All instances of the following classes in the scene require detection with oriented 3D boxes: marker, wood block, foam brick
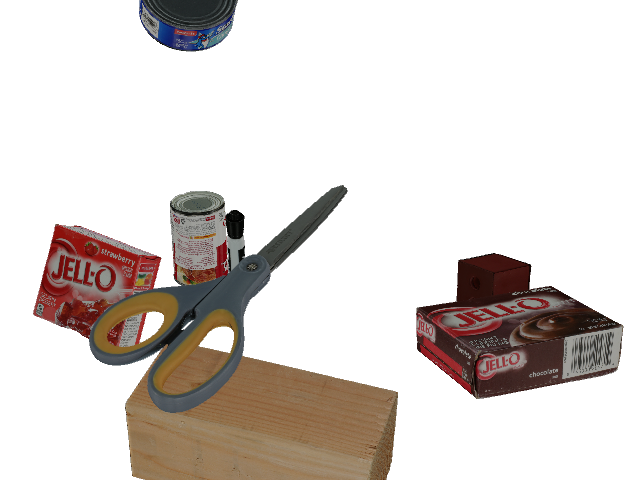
[{"bbox_3d":[-0.085,0.019,1.080,0.020,0.121,0.020,1,39,-1],"label":"marker"},{"bbox_3d":[-0.047,0.162,0.893,0.206,0.090,0.090,12,36,14],"label":"wood block"},{"bbox_3d":[0.169,0.057,1.046,0.051,0.078,0.053,-11,19,-34],"label":"foam brick"}]

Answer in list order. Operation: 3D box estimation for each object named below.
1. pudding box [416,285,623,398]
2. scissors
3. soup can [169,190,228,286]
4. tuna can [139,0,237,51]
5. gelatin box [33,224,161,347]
[{"bbox_3d":[0.134,0.067,0.731,0.113,0.039,0.090,-6,18,-20],"label":"pudding box"},{"bbox_3d":[-0.060,0.020,0.625,0.096,0.016,0.201,10,42,17],"label":"scissors"},{"bbox_3d":[-0.148,-0.002,1.303,0.068,0.102,0.068,0,26,0],"label":"soup can"},{"bbox_3d":[-0.117,-0.209,0.943,0.086,0.086,0.034,0,-31,-13],"label":"tuna can"},{"bbox_3d":[-0.168,0.034,0.798,0.089,0.073,0.030,19,7,29],"label":"gelatin box"}]
